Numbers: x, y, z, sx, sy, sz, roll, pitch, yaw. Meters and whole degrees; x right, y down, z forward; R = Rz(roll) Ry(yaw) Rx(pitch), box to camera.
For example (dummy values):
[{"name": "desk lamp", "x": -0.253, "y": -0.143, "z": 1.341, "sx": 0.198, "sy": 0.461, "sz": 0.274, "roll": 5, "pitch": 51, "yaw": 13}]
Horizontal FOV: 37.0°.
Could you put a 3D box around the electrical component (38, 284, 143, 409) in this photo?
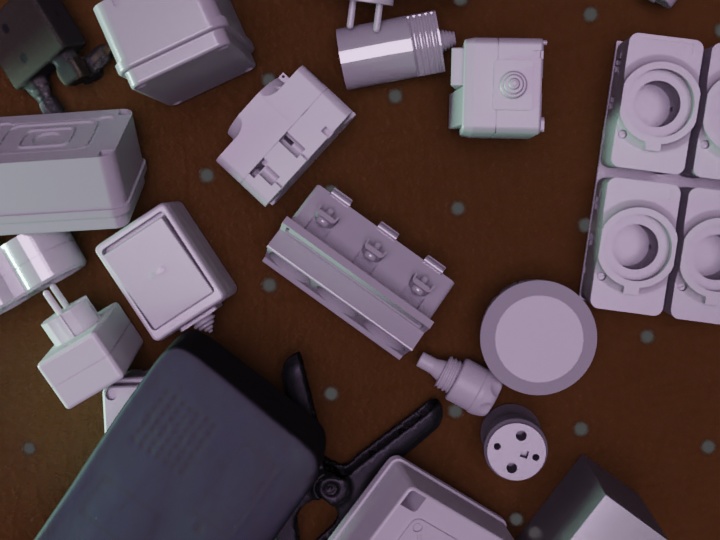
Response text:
[{"name": "electrical component", "x": -0.199, "y": 0.044, "z": 0.761, "sx": 0.047, "sy": 0.083, "sz": 0.075, "roll": -30, "pitch": 102, "yaw": 5}]

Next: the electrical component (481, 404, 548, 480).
[{"name": "electrical component", "x": 0.110, "y": 0.123, "z": 0.768, "sx": 0.045, "sy": 0.055, "sz": 0.045, "roll": 0, "pitch": 95, "yaw": 4}]

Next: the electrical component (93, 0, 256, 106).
[{"name": "electrical component", "x": -0.121, "y": -0.156, "z": 0.730, "sx": 0.078, "sy": 0.113, "sz": 0.057, "roll": -24, "pitch": 90, "yaw": 5}]

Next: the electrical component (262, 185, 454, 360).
[{"name": "electrical component", "x": 0.000, "y": 0.000, "z": 0.759, "sx": 0.121, "sy": 0.078, "sz": 0.063, "roll": 36, "pitch": 74, "yaw": 0}]

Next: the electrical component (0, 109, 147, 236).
[{"name": "electrical component", "x": -0.214, "y": -0.068, "z": 0.755, "sx": 0.113, "sy": 0.078, "sz": 0.057, "roll": -3, "pitch": 123, "yaw": 4}]

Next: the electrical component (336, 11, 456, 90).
[{"name": "electrical component", "x": 0.027, "y": -0.155, "z": 0.755, "sx": 0.081, "sy": 0.043, "sz": 0.043, "roll": -10, "pitch": 94, "yaw": 4}]

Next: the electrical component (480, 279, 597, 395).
[{"name": "electrical component", "x": 0.125, "y": 0.045, "z": 0.762, "sx": 0.080, "sy": 0.051, "sz": 0.080, "roll": 0, "pitch": 95, "yaw": 4}]

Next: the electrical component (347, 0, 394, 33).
[{"name": "electrical component", "x": 0.007, "y": -0.199, "z": 0.727, "sx": 0.138, "sy": 0.052, "sz": 0.073, "roll": 11, "pitch": 103, "yaw": 13}]

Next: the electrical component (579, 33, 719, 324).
[{"name": "electrical component", "x": 0.221, "y": -0.062, "z": 0.742, "sx": 0.105, "sy": 0.060, "sz": 0.186, "roll": 8, "pitch": 95, "yaw": 3}]

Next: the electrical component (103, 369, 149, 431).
[{"name": "electrical component", "x": -0.142, "y": 0.131, "z": 0.784, "sx": 0.078, "sy": 0.057, "sz": 0.113, "roll": -2, "pitch": 95, "yaw": 4}]

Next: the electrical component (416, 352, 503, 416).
[{"name": "electrical component", "x": 0.070, "y": 0.079, "z": 0.777, "sx": 0.061, "sy": 0.035, "sz": 0.035, "roll": 28, "pitch": 96, "yaw": 3}]

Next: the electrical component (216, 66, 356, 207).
[{"name": "electrical component", "x": -0.055, "y": -0.097, "z": 0.762, "sx": 0.056, "sy": 0.050, "sz": 0.089, "roll": 43, "pitch": 96, "yaw": -1}]

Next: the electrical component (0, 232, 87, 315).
[{"name": "electrical component", "x": -0.276, "y": -0.004, "z": 0.783, "sx": 0.138, "sy": 0.052, "sz": 0.073, "roll": -29, "pitch": 93, "yaw": 6}]

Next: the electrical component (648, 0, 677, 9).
[{"name": "electrical component", "x": 0.219, "y": -0.214, "z": 0.740, "sx": 0.044, "sy": 0.044, "sz": 0.065, "roll": 39, "pitch": 101, "yaw": 0}]

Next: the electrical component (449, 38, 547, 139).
[{"name": "electrical component", "x": 0.092, "y": -0.122, "z": 0.727, "sx": 0.061, "sy": 0.096, "sz": 0.061, "roll": 2, "pitch": 95, "yaw": 4}]

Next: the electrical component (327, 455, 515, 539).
[{"name": "electrical component", "x": 0.039, "y": 0.206, "z": 0.764, "sx": 0.109, "sy": 0.056, "sz": 0.108, "roll": 34, "pitch": 97, "yaw": -20}]

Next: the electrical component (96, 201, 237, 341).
[{"name": "electrical component", "x": -0.135, "y": 0.006, "z": 0.770, "sx": 0.062, "sy": 0.061, "sz": 0.096, "roll": -33, "pitch": 92, "yaw": 6}]
